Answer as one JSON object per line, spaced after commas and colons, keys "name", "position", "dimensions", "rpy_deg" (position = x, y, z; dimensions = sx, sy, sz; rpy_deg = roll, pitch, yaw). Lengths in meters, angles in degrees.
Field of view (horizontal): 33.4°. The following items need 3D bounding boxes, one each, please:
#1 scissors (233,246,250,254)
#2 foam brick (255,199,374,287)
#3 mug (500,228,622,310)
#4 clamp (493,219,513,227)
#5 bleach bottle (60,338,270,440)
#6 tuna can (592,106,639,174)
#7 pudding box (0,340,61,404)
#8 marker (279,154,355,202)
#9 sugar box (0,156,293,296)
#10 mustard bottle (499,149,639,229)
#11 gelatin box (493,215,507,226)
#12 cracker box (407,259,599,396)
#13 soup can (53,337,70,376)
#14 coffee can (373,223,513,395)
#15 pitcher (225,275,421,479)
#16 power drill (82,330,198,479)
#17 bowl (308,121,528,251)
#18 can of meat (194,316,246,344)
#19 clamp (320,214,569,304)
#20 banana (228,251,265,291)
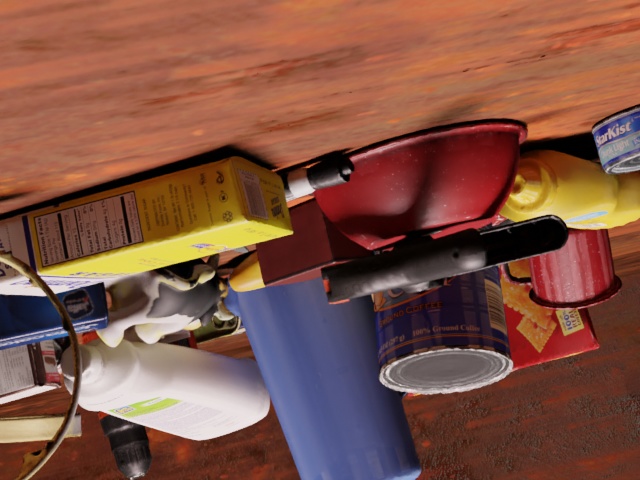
{"name": "scissors", "position": [-0.095, 0.002, 0.822], "dimensions": [0.096, 0.016, 0.202], "rpy_deg": [-11, 171, -9]}
{"name": "foam brick", "position": [-0.005, 0.001, 0.835], "dimensions": [0.078, 0.051, 0.052], "rpy_deg": [-20, 170, 39]}
{"name": "mug", "position": [0.238, 0.015, 1.074], "dimensions": [0.117, 0.081, 0.093], "rpy_deg": [-7, -160, 20]}
{"name": "clamp", "position": [0.226, -0.033, 0.994], "dimensions": [0.210, 0.036, 0.164], "rpy_deg": [-13, -179, 9]}
{"name": "bleach bottle", "position": [-0.141, 0.128, 0.957], "dimensions": [0.103, 0.068, 0.250], "rpy_deg": [-23, 157, 15]}
{"name": "tuna can", "position": [0.244, -0.076, 0.774], "dimensions": [0.086, 0.034, 0.086], "rpy_deg": [-13, 171, -2]}
{"name": "pudding box", "position": [-0.275, 0.090, 0.871], "dimensions": [0.114, 0.090, 0.039], "rpy_deg": [-16, 170, 17]}
{"name": "marker", "position": [-0.033, -0.031, 0.692], "dimensions": [0.121, 0.020, 0.020], "rpy_deg": [-17, 171, 24]}
{"name": "sugar box", "position": [-0.114, -0.004, 0.651], "dimensions": [0.176, 0.048, 0.093], "rpy_deg": [-17, 171, 14]}
{"name": "mustard bottle", "position": [0.190, -0.039, 0.844], "dimensions": [0.096, 0.058, 0.191], "rpy_deg": [1, 180, 32]}
{"name": "gelatin box", "position": [0.127, -0.023, 0.948], "dimensions": [0.073, 0.030, 0.089], "rpy_deg": [-9, 170, -22]}
{"name": "cracker box", "position": [0.176, 0.061, 1.129], "dimensions": [0.213, 0.164, 0.072], "rpy_deg": [-9, 168, -29]}
{"name": "soup can", "position": [-0.264, 0.096, 0.999], "dimensions": [0.068, 0.068, 0.102], "rpy_deg": [-12, 172, -12]}
{"name": "coffee can", "position": [0.091, 0.038, 0.838], "dimensions": [0.103, 0.140, 0.103], "rpy_deg": [-3, 154, -2]}
{"name": "pitcher", "position": [0.018, 0.120, 1.008], "dimensions": [0.144, 0.243, 0.149], "rpy_deg": [-5, 161, -46]}
{"name": "power drill", "position": [-0.196, 0.154, 1.166], "dimensions": [0.057, 0.184, 0.188], "rpy_deg": [-7, 160, -39]}
{"name": "bowl", "position": [0.071, -0.030, 0.739], "dimensions": [0.162, 0.055, 0.162], "rpy_deg": [-13, 172, -2]}
{"name": "can of meat", "position": [-0.100, 0.078, 1.175], "dimensions": [0.102, 0.057, 0.083], "rpy_deg": [-19, 172, 38]}
{"name": "clamp", "position": [0.064, 0.015, 0.693], "dimensions": [0.172, 0.039, 0.120], "rpy_deg": [-18, 169, 30]}
{"name": "banana", "position": [0.019, 0.018, 0.939], "dimensions": [0.197, 0.070, 0.037], "rpy_deg": [4, -165, -20]}
